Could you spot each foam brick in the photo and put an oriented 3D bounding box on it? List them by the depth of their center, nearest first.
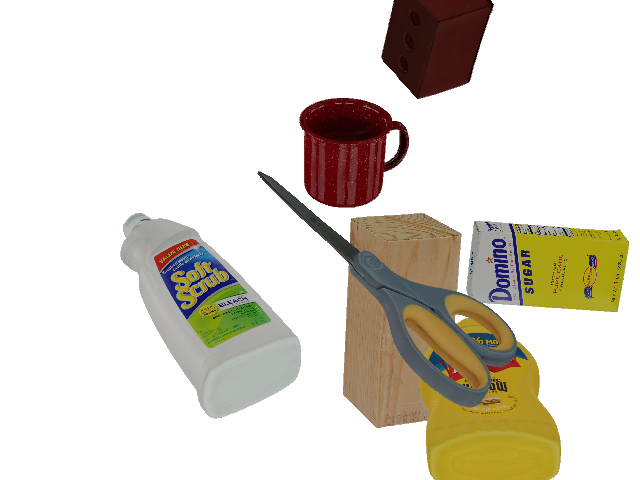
[{"bbox_3d":[0.085,-0.154,0.788,0.051,0.053,0.078,-23,-32,-24],"label":"foam brick"}]

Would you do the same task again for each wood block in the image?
[{"bbox_3d":[0.085,0.083,1.142,0.090,0.206,0.091,-5,18,-22],"label":"wood block"}]

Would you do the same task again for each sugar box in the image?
[{"bbox_3d":[0.265,0.031,1.257,0.176,0.093,0.048,2,20,-1],"label":"sugar box"}]

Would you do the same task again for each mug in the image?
[{"bbox_3d":[0.035,-0.090,1.085,0.117,0.081,0.093,-13,38,-20],"label":"mug"}]

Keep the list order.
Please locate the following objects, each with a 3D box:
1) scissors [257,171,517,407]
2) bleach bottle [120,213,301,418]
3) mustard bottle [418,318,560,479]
[{"bbox_3d":[0.048,0.021,0.666,0.096,0.016,0.202,-7,48,-41],"label":"scissors"},{"bbox_3d":[-0.123,0.052,0.988,0.102,0.068,0.251,-21,43,-27],"label":"bleach bottle"},{"bbox_3d":[0.127,0.118,0.847,0.096,0.058,0.191,-4,26,4],"label":"mustard bottle"}]
